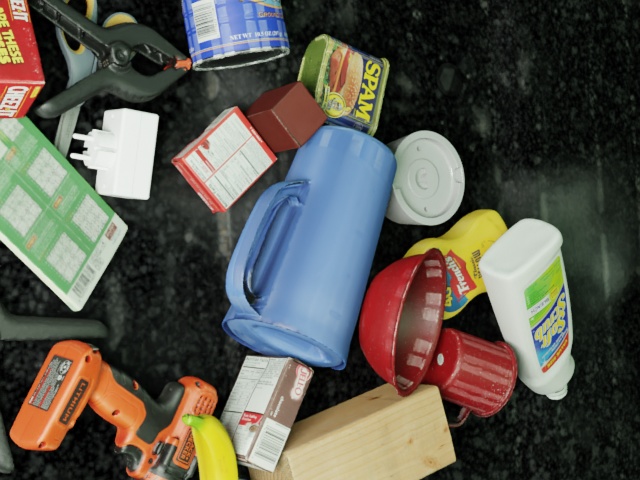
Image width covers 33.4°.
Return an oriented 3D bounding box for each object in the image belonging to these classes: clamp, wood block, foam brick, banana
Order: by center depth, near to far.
[{"bbox_3d":[-0.299,0.085,0.963,0.210,0.036,0.164,51,62,-24],"label":"clamp"},{"bbox_3d":[-0.204,-0.163,1.022,0.171,0.039,0.120,9,83,-35],"label":"clamp"},{"bbox_3d":[-0.107,0.247,1.028,0.069,0.037,0.198,-18,110,-47],"label":"banana"},{"bbox_3d":[-0.040,-0.128,1.128,0.051,0.078,0.053,-48,112,-25],"label":"foam brick"},{"bbox_3d":[0.034,0.229,1.146,0.205,0.091,0.090,-18,97,-33],"label":"wood block"}]

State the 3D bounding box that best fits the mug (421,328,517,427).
[{"bbox_3d":[0.164,0.162,1.245,0.081,0.093,0.117,22,95,-26],"label":"mug"}]

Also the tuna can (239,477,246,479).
[{"bbox_3d":[-0.097,0.283,1.088,0.085,0.034,0.086,3,85,-34],"label":"tuna can"}]

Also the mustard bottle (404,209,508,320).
[{"bbox_3d":[0.146,0.040,1.254,0.191,0.058,0.096,-27,108,-32],"label":"mustard bottle"}]

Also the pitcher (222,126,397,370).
[{"bbox_3d":[-0.007,0.001,1.110,0.145,0.149,0.242,20,70,-3],"label":"pitcher"}]

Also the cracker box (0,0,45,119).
[{"bbox_3d":[-0.358,-0.186,0.897,0.213,0.072,0.164,-4,68,-34],"label":"cracker box"}]

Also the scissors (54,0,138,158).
[{"bbox_3d":[-0.221,-0.146,1.044,0.096,0.016,0.202,1,86,-34],"label":"scissors"}]

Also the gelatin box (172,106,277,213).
[{"bbox_3d":[-0.099,-0.083,1.113,0.089,0.030,0.073,-47,112,-23],"label":"gelatin box"}]

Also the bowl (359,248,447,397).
[{"bbox_3d":[0.084,0.083,1.138,0.162,0.055,0.162,11,90,-67],"label":"bowl"}]

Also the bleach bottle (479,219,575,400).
[{"bbox_3d":[0.268,0.099,1.296,0.102,0.068,0.250,-40,130,-19],"label":"bleach bottle"}]

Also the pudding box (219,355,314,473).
[{"bbox_3d":[-0.061,0.174,1.086,0.039,0.090,0.113,33,70,-26],"label":"pudding box"}]

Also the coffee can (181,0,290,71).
[{"bbox_3d":[-0.092,-0.252,1.086,0.102,0.103,0.140,-12,94,-34],"label":"coffee can"}]

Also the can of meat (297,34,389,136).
[{"bbox_3d":[0.022,-0.168,1.186,0.083,0.058,0.102,19,76,-29],"label":"can of meat"}]

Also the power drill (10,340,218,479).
[{"bbox_3d":[-0.194,0.190,0.999,0.187,0.057,0.184,39,66,-42],"label":"power drill"}]
